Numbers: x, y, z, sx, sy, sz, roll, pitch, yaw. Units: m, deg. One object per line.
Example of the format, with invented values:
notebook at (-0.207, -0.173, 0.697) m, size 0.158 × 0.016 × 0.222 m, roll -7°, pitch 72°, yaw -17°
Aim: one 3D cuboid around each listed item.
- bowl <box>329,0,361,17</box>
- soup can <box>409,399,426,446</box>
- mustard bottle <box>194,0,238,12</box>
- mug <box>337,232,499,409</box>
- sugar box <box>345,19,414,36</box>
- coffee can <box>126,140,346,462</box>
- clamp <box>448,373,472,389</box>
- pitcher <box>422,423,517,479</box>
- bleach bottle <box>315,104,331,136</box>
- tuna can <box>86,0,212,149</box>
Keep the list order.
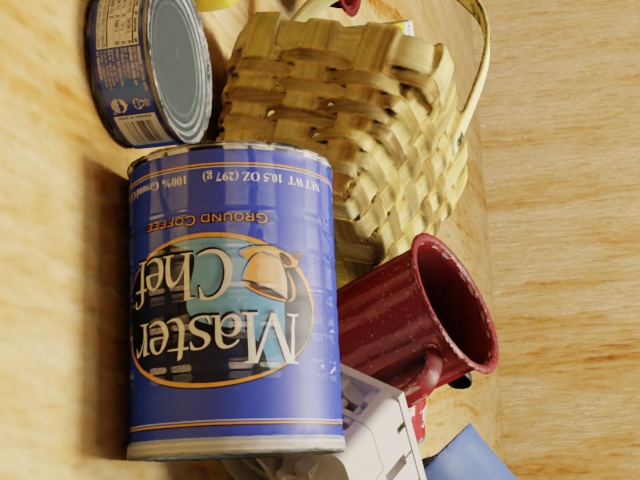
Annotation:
bowl at (-0.008, -0.261, 0.874) m, size 0.162 × 0.055 × 0.162 m, roll -5°, pitch 90°, yaw -77°
soup can at (0.044, 0.094, 0.771) m, size 0.068 × 0.068 × 0.102 m, roll -55°, pitch 147°, yaw -70°
mustard bottle at (-0.065, -0.179, 0.599) m, size 0.191 × 0.058 × 0.096 m, roll -61°, pitch 145°, yaw -67°
mug at (0.049, 0.062, 0.641) m, size 0.093 × 0.082 × 0.117 m, roll 48°, pitch 27°, yaw -24°
sugar box at (0.025, -0.155, 0.890) m, size 0.176 × 0.093 × 0.048 m, roll -41°, pitch 126°, yaw -73°
coffee can at (-0.042, 0.034, 0.516) m, size 0.102 × 0.103 × 0.140 m, roll 40°, pitch 46°, yaw -71°
clamp at (0.060, 0.062, 0.941) m, size 0.164 × 0.036 × 0.210 m, roll -6°, pitch 74°, yaw -53°
pitcher at (0.169, 0.303, 0.991) m, size 0.149 × 0.243 × 0.145 m, roll -37°, pitch 166°, yaw -29°
bleach bottle at (0.051, -0.014, 0.886) m, size 0.102 × 0.068 × 0.251 m, roll 71°, pitch -5°, yaw -74°
tuna can at (-0.084, -0.089, 0.534) m, size 0.086 × 0.034 × 0.086 m, roll -5°, pitch 90°, yaw -77°
